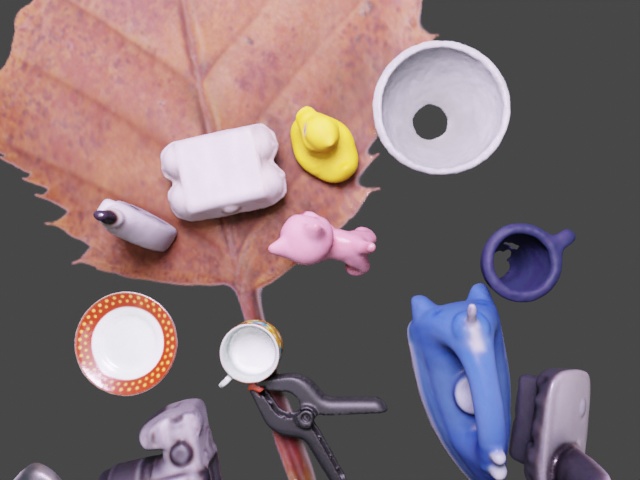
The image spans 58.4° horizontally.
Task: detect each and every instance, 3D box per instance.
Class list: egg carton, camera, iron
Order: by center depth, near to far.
[{"bbox_3d":[0.183,0.185,0.666,0.118,0.141,0.258,-12,86,0],"label":"iron"},{"bbox_3d":[-0.195,0.279,0.681,0.137,0.101,0.143,-12,86,-1],"label":"camera"},{"bbox_3d":[-0.120,-0.083,0.720,0.150,0.069,0.107,-13,86,-1],"label":"egg carton"}]

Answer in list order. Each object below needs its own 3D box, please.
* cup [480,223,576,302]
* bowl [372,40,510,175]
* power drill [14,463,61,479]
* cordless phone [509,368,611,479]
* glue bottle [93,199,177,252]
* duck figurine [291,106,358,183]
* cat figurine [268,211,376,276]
[{"bbox_3d":[0.244,0.022,0.700,0.118,0.095,0.092,-30,87,-2],"label":"cup"},{"bbox_3d":[0.147,-0.158,0.722,0.167,0.074,0.167,0,86,0],"label":"bowl"},{"bbox_3d":[-0.365,0.326,0.624,0.075,0.208,0.230,44,87,3],"label":"power drill"},{"bbox_3d":[0.288,0.225,0.641,0.094,0.185,0.148,4,86,1],"label":"cordless phone"},{"bbox_3d":[-0.224,-0.021,0.664,0.078,0.173,0.037,30,87,2],"label":"glue bottle"},{"bbox_3d":[0.005,-0.122,0.714,0.077,0.086,0.104,-38,87,-2],"label":"duck figurine"},{"bbox_3d":[0.006,0.002,0.690,0.127,0.117,0.067,10,86,1],"label":"cat figurine"}]
